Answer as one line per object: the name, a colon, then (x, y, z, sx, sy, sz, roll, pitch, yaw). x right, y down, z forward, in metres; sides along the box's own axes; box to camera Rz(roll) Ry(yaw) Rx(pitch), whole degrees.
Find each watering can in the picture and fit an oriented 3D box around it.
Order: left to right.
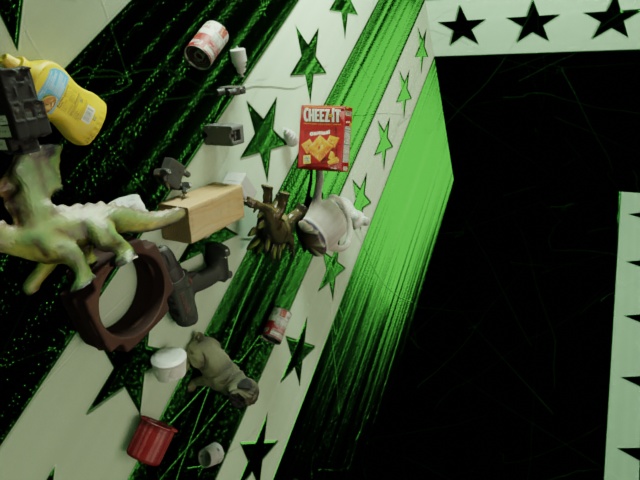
watering can: (0.005, -0.091, 1.803, 0.228, 0.104, 0.342, -44, 118, -35)

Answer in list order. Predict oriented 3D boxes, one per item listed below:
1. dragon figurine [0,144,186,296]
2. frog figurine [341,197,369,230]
dragon figurine: (-0.438, -0.053, 0.901, 0.417, 0.122, 0.239, -40, 119, -43)
frog figurine: (0.109, -0.103, 1.955, 0.136, 0.159, 0.123, 20, 77, -63)
